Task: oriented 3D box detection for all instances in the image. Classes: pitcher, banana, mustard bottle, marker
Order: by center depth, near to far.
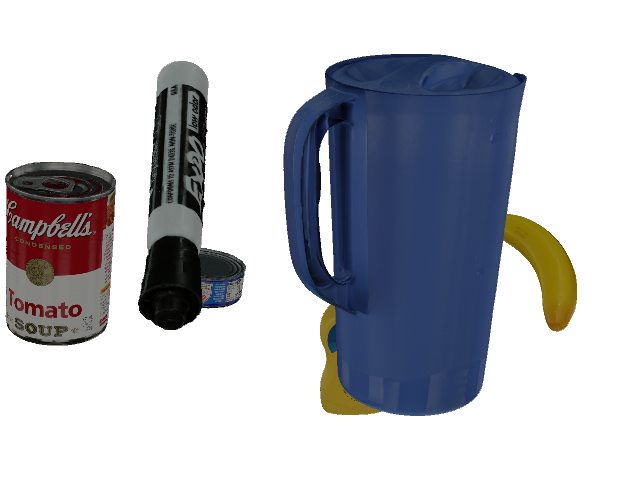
[{"bbox_3d":[-0.047,-0.018,0.352,0.020,0.020,0.121,0,43,-5],"label":"marker"},{"bbox_3d":[0.059,-0.003,0.743,0.149,0.243,0.145,4,21,9],"label":"pitcher"},{"bbox_3d":[0.226,0.024,1.125,0.069,0.037,0.198,-30,39,-2],"label":"banana"},{"bbox_3d":[0.048,0.129,1.383,0.096,0.192,0.058,-2,18,-3],"label":"mustard bottle"}]

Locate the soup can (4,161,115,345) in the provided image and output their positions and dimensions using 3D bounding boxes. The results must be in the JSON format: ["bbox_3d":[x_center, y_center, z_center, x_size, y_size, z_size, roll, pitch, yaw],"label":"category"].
[{"bbox_3d":[-0.169,0.008,0.687,0.068,0.102,0.068,6,22,-3],"label":"soup can"}]

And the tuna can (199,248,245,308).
[{"bbox_3d":[-0.120,0.037,1.074,0.086,0.034,0.086,8,18,-3],"label":"tuna can"}]
